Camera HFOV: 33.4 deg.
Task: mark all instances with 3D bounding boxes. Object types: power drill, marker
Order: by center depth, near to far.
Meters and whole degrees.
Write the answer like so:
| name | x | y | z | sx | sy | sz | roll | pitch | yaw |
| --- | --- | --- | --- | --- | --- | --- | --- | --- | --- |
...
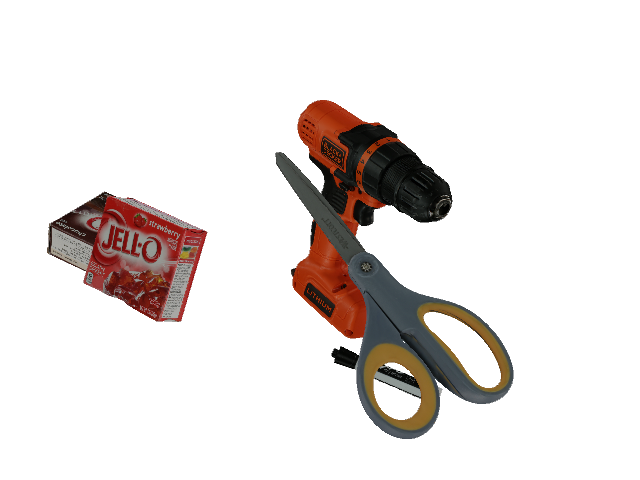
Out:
| name | x | y | z | sx | sy | sz | roll | pitch | yaw |
| --- | --- | --- | --- | --- | --- | --- | --- | --- | --- |
| power drill | 0.038 | -0.010 | 0.937 | 0.057 | 0.188 | 0.185 | -12 | 36 | -32 |
| marker | 0.068 | 0.140 | 1.116 | 0.121 | 0.020 | 0.020 | 22 | 4 | 10 |

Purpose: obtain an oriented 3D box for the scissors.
| name | x | y | z | sx | sy | sz | roll | pitch | yaw |
| --- | --- | --- | --- | --- | --- | --- | --- | --- | --- |
| scissors | 0.019 | 0.035 | 0.622 | 0.202 | 0.096 | 0.016 | 38 | -22 | 16 |

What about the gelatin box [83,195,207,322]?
| name | x | y | z | sx | sy | sz | roll | pitch | yaw |
| --- | --- | --- | --- | --- | --- | --- | --- | --- | --- |
| gelatin box | -0.135 | 0.013 | 0.812 | 0.089 | 0.073 | 0.030 | 23 | 9 | 34 |

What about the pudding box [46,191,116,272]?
| name | x | y | z | sx | sy | sz | roll | pitch | yaw |
| --- | --- | --- | --- | --- | --- | --- | --- | --- | --- |
| pudding box | -0.188 | 0.002 | 1.016 | 0.114 | 0.039 | 0.089 | 21 | 29 | 17 |
